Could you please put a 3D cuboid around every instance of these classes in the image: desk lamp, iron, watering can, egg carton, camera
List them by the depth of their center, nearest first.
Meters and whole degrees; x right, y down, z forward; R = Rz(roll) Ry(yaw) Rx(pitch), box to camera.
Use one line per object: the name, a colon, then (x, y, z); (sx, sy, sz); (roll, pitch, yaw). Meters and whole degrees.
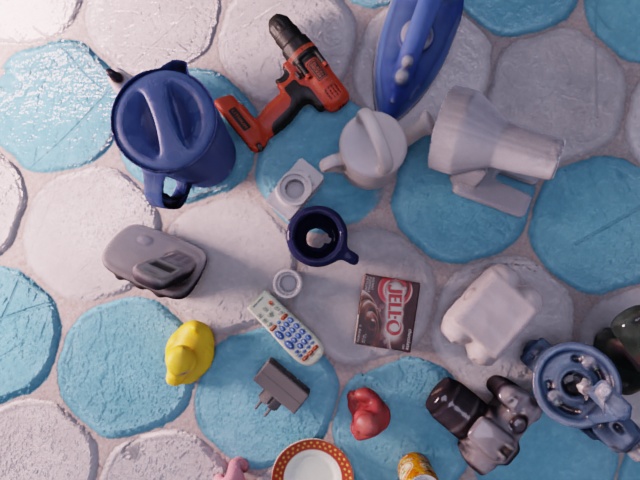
desk lamp: (0.250, -0.125, 0.831); (0.203, 0.213, 0.118); (20, 87, 2)
watering can: (0.084, -0.142, 0.843); (0.173, 0.194, 0.101); (-43, 87, -2)
camera: (0.241, 0.262, 0.868); (0.137, 0.101, 0.143); (39, 88, 2)
iron: (0.147, -0.306, 0.878); (0.118, 0.141, 0.258); (19, 87, 2)
egg carton: (0.266, 0.115, 0.891); (0.107, 0.069, 0.150); (41, 88, 3)

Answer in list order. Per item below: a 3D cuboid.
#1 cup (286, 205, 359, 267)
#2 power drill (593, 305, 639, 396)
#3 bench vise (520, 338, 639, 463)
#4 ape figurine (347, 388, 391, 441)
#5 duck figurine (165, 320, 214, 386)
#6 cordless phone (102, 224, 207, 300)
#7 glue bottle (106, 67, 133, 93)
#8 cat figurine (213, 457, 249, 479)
cup: (0.008, 0.003, 0.886); (0.117, 0.095, 0.092); (31, 88, 2)
power drill: (0.486, 0.192, 0.815); (0.075, 0.208, 0.229); (-39, 87, -1)
bench vise: (0.402, 0.226, 0.809); (0.207, 0.219, 0.121); (29, 88, 2)
ape figurine: (0.072, 0.272, 0.873); (0.076, 0.092, 0.078); (26, 88, 2)
duck figurine: (-0.207, 0.177, 0.884); (0.077, 0.086, 0.105); (20, 87, 2)
cordless phone: (-0.256, 0.032, 0.842); (0.147, 0.185, 0.094); (20, 87, 2)
glue bottle: (-0.284, -0.225, 0.862); (0.078, 0.173, 0.037); (42, 88, 3)
cat figurine: (-0.108, 0.401, 0.855); (0.128, 0.117, 0.067); (41, 88, 3)
